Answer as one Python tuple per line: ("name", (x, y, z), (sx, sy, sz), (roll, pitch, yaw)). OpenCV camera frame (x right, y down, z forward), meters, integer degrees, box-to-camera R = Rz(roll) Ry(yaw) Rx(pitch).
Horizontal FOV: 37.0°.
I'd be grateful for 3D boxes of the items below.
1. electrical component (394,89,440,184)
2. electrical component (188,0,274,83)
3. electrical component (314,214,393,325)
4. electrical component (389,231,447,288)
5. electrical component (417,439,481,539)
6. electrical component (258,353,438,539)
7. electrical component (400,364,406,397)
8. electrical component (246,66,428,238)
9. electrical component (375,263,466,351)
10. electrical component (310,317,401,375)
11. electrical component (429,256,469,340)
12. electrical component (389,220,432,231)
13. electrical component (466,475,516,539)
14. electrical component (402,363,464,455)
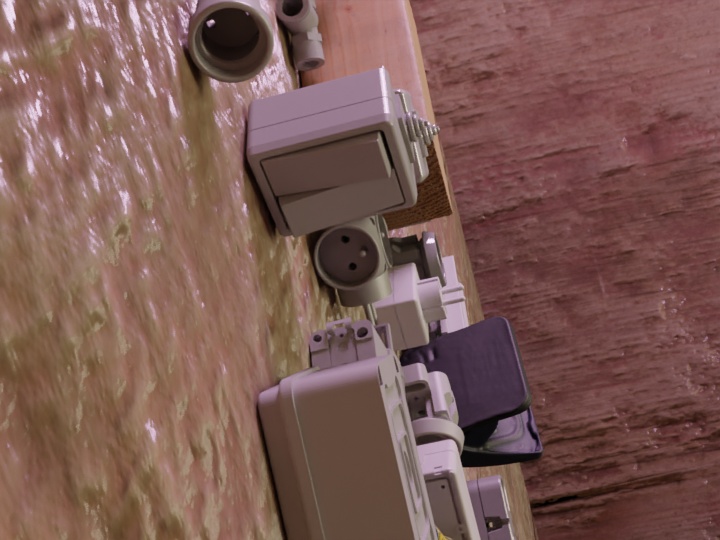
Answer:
("electrical component", (0.005, -0.081, 0.707), (0.061, 0.096, 0.061), (-49, 126, -80))
("electrical component", (-0.062, -0.117, 0.518), (0.046, 0.040, 0.040), (-102, 175, -57))
("electrical component", (0.000, 0.000, 0.729), (0.077, 0.044, 0.079), (-70, 146, -75))
("electrical component", (0.049, -0.004, 1.016), (0.078, 0.057, 0.058), (-79, 155, -70))
("electrical component", (0.043, 0.166, 0.701), (0.061, 0.062, 0.096), (-68, 144, -76))
("electrical component", (-0.003, 0.101, 0.511), (0.078, 0.057, 0.113), (0, 77, -81))
("electrical component", (0.014, 0.091, 0.721), (0.035, 0.035, 0.061), (66, 16, -52))
("electrical component", (-0.009, -0.063, 0.590), (0.061, 0.096, 0.061), (-94, 168, -47))
("electrical component", (0.053, 0.028, 0.925), (0.065, 0.077, 0.047), (-88, 163, -61))
("electrical component", (-0.001, 0.064, 0.635), (0.063, 0.042, 0.081), (63, 16, -53))
("electrical component", (0.075, 0.048, 1.087), (0.121, 0.063, 0.078), (-94, 167, -47))
("electrical component", (0.028, -0.097, 1.002), (0.150, 0.062, 0.089), (-74, 150, -73))
("electrical component", (0.127, 0.266, 1.115), (0.053, 0.059, 0.095), (49, 29, -73))
("electrical component", (0.049, 0.120, 0.833), (0.057, 0.058, 0.078), (-98, 170, -46))
